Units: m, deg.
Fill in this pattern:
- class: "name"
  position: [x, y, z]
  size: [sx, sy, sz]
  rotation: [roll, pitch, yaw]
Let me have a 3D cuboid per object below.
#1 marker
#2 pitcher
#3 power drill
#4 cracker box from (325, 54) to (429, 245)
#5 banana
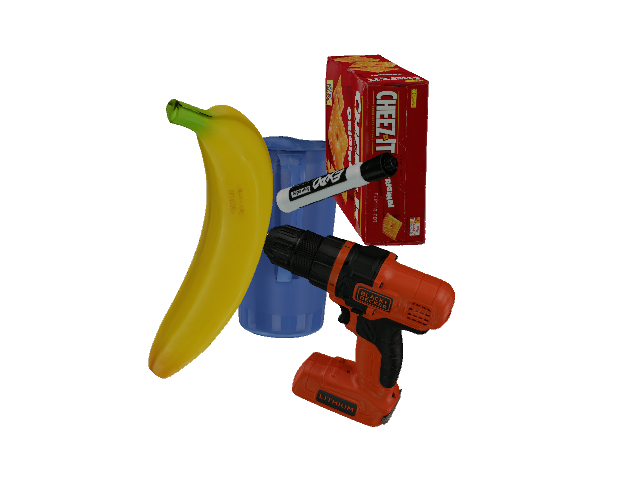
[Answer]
- class: "marker"
  position: [0.012, -0.044, 0.814]
  size: [0.020, 0.020, 0.121]
  rotation: [0, -12, -44]
- class: "pitcher"
  position: [-0.044, -0.005, 1.318]
  size: [0.145, 0.243, 0.148]
  rotation: [12, 15, 39]
- class: "power drill"
  position: [0.022, 0.081, 1.012]
  size: [0.184, 0.188, 0.057]
  rotation: [22, 43, 13]
- class: "cracker box"
  position: [0.055, -0.102, 1.126]
  size: [0.072, 0.164, 0.214]
  rotation: [-3, 17, -8]
- class: "banana"
  position: [-0.062, -0.003, 0.604]
  size: [0.069, 0.198, 0.037]
  rotation: [-9, 41, -23]
